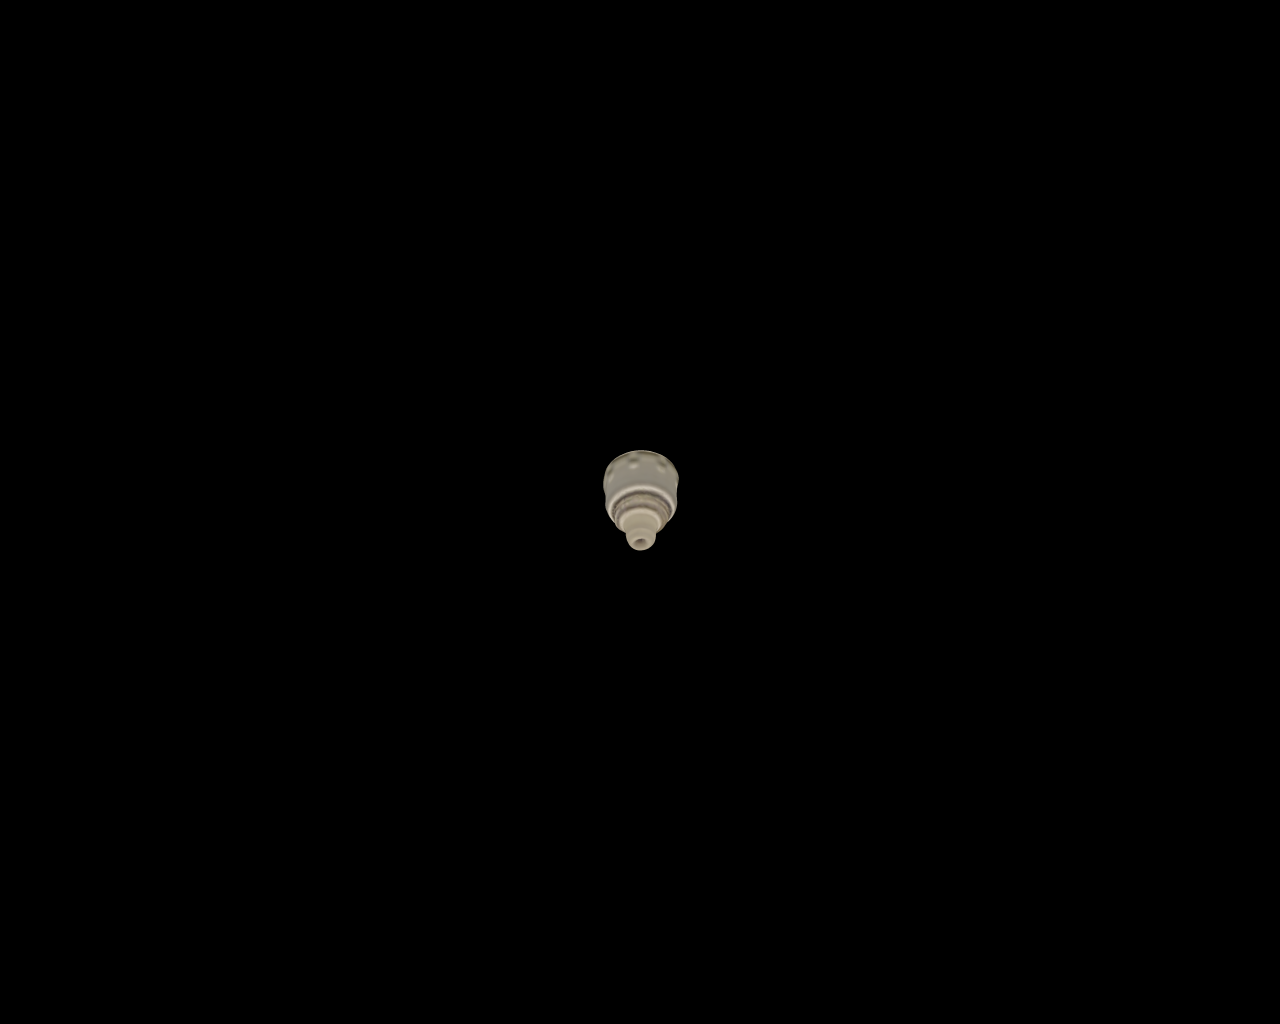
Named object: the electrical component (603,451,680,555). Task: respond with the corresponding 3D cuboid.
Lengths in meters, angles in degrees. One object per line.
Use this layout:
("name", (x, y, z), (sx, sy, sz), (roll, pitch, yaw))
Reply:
("electrical component", (0.001, -0.003, 0.650), (0.048, 0.062, 0.048), (0, -44, 0))
